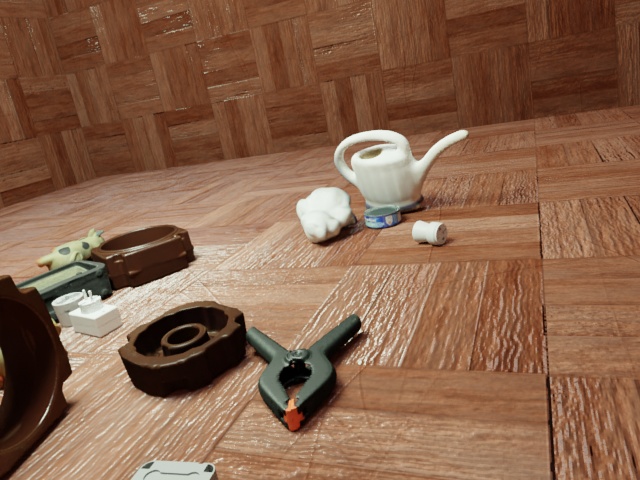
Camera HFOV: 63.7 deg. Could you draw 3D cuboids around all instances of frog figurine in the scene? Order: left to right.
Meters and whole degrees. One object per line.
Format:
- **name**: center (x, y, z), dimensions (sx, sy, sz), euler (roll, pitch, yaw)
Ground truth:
- **frog figurine**: center (0.004, -0.060, 1.186), dimensions (0.138, 0.121, 0.160), euler (19, 16, 24)

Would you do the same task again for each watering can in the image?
- **watering can**: center (0.196, -0.163, 1.232), dimensions (0.347, 0.220, 0.106), euler (2, 40, 33)
